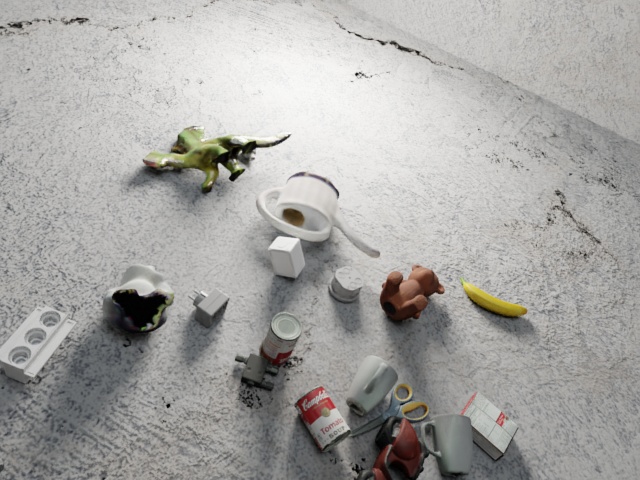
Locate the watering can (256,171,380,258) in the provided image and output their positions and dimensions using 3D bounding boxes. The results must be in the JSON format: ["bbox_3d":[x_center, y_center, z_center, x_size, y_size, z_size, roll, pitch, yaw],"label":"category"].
[{"bbox_3d":[0.004,-0.069,1.375,0.347,0.101,0.230,20,42,-3],"label":"watering can"}]

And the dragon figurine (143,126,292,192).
[{"bbox_3d":[-0.299,-0.271,1.447,0.245,0.119,0.416,36,48,26],"label":"dragon figurine"}]

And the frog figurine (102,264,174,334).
[{"bbox_3d":[-0.374,0.118,1.056,0.138,0.121,0.161,-14,18,-23],"label":"frog figurine"}]
